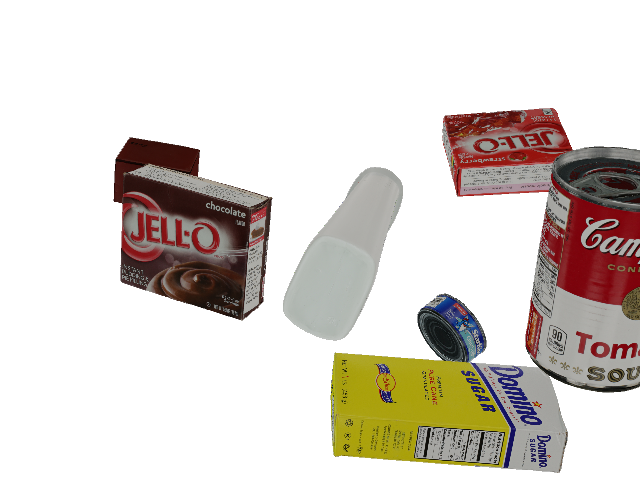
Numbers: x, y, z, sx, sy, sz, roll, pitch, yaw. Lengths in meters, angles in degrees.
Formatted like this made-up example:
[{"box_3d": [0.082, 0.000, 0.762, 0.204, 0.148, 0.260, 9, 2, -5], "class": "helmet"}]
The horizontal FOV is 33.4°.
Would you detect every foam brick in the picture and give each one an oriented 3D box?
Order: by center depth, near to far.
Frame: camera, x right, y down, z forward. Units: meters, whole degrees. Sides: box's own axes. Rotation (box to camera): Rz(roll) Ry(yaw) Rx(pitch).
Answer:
[{"box_3d": [-0.167, -0.067, 1.096, 0.078, 0.051, 0.053, 10, 32, 3], "class": "foam brick"}]

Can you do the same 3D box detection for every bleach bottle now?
[{"box_3d": [0.035, -0.004, 1.038, 0.068, 0.103, 0.250, 26, 25, 2], "class": "bleach bottle"}]

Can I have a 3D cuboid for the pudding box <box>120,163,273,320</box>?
[{"box_3d": [-0.094, -0.001, 0.796, 0.114, 0.090, 0.039, 15, 25, 20], "class": "pudding box"}]

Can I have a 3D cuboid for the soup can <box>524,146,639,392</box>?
[{"box_3d": [0.139, 0.014, 0.520, 0.068, 0.102, 0.068, 2, 27, -1], "class": "soup can"}]

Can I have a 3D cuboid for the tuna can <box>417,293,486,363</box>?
[{"box_3d": [0.155, 0.108, 1.269, 0.033, 0.086, 0.086, -34, 15, -23], "class": "tuna can"}]

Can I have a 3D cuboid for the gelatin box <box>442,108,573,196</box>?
[{"box_3d": [0.140, -0.067, 0.796, 0.089, 0.030, 0.073, -4, 38, 0], "class": "gelatin box"}]

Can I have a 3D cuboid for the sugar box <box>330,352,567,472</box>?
[{"box_3d": [0.097, 0.133, 0.838, 0.176, 0.048, 0.093, 2, 26, -1], "class": "sugar box"}]
